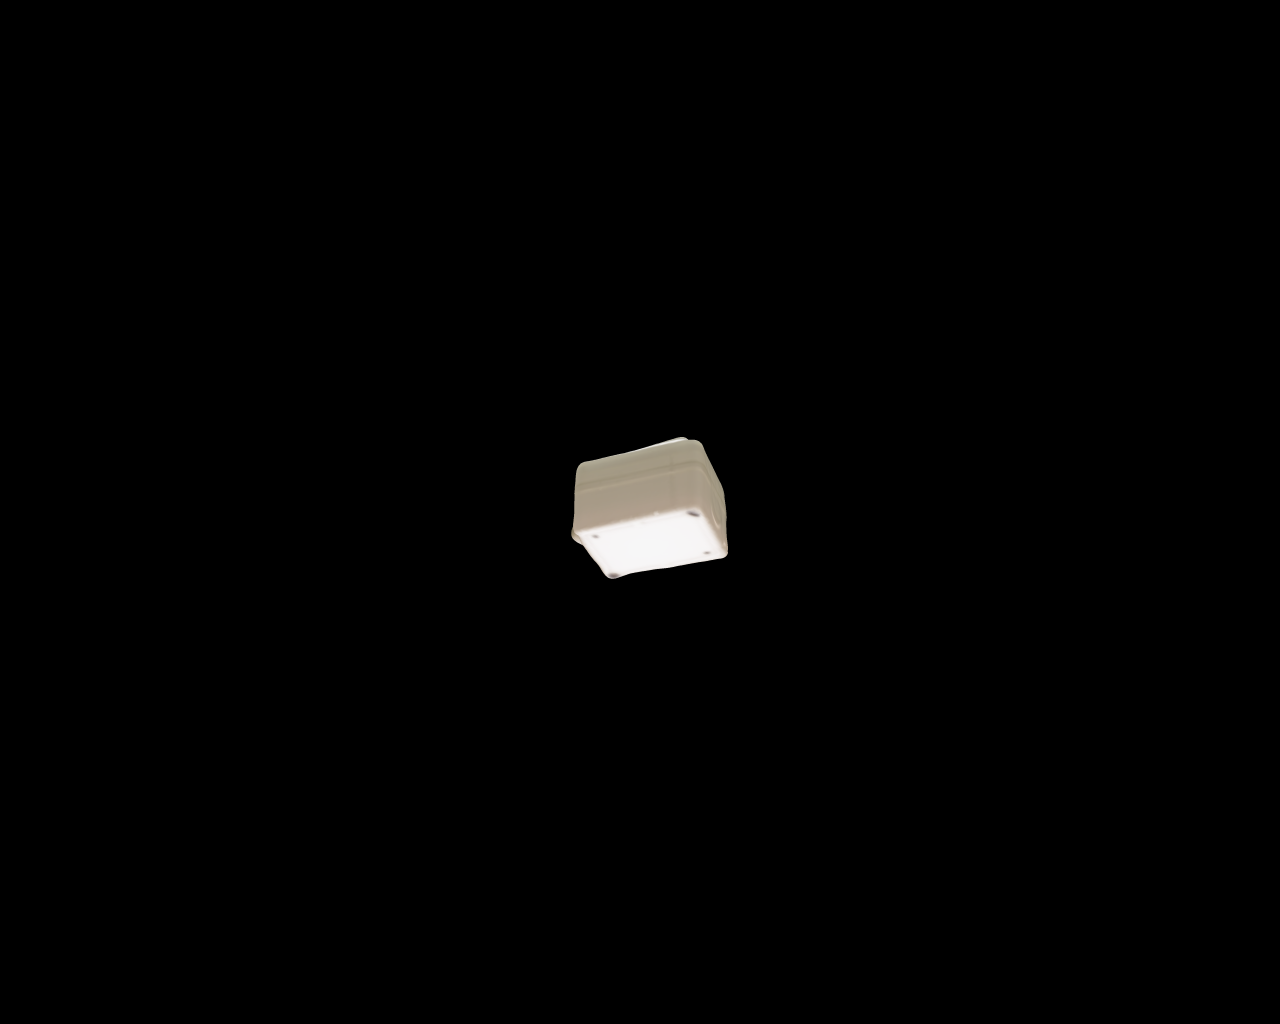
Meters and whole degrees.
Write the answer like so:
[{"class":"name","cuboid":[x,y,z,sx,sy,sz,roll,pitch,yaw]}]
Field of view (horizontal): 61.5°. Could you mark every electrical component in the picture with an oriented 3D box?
[{"class":"electrical component","cuboid":[0.001,-0.003,0.650,0.096,0.061,0.061,-11,-36,16]}]
